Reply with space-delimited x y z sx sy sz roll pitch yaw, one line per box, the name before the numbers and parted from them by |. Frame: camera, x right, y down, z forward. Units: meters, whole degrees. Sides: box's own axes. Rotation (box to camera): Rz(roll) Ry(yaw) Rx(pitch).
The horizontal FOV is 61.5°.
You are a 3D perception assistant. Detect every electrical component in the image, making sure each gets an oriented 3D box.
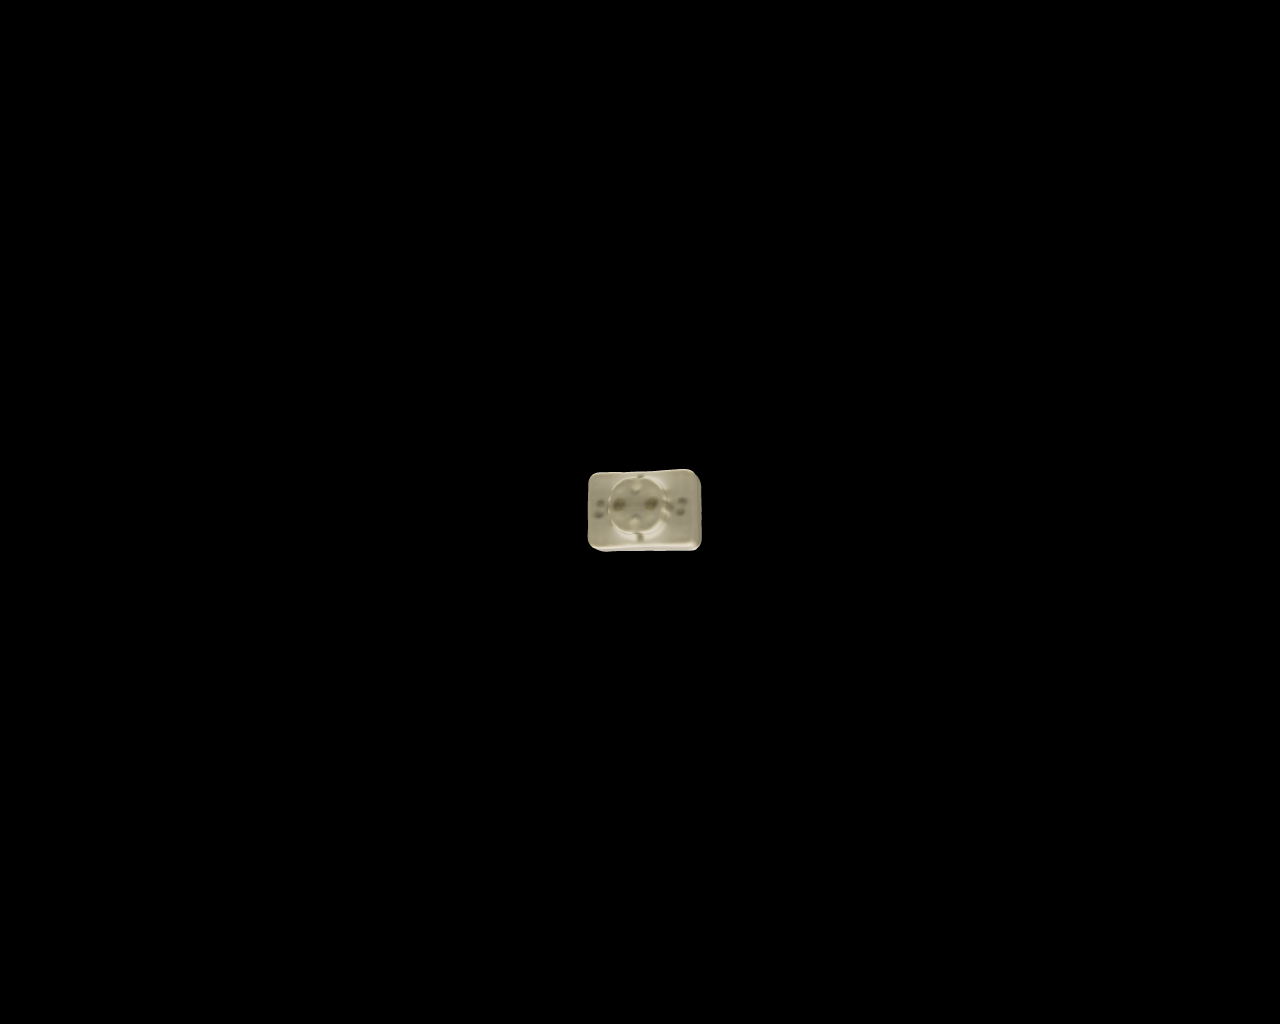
electrical component | 0.001 -0.003 0.650 0.066 0.047 0.076 -1 -7 9
